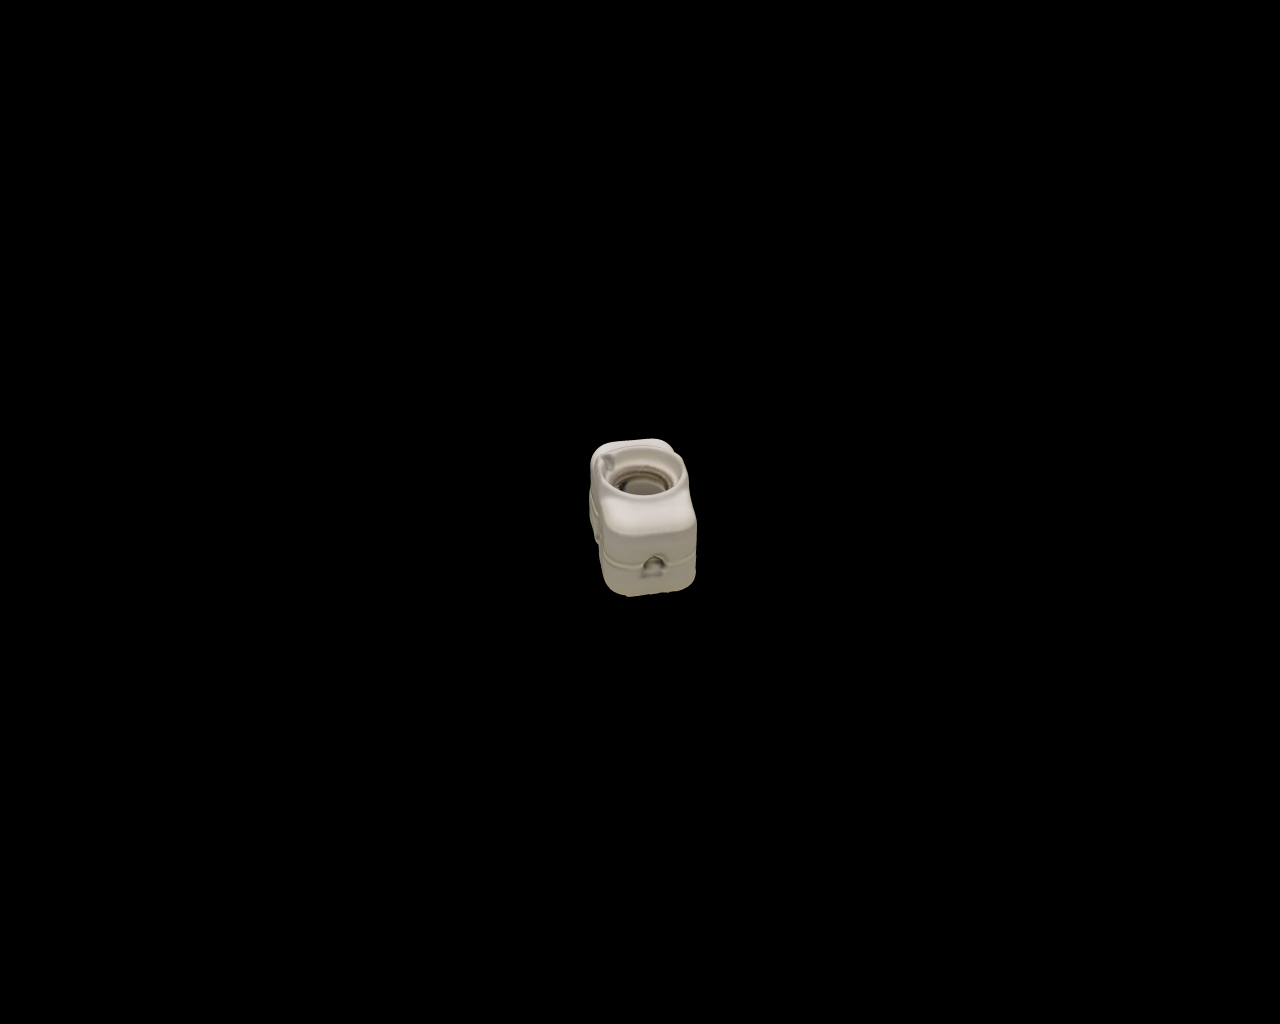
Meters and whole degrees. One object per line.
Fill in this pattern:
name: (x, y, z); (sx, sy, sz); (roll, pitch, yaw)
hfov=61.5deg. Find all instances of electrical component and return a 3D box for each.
electrical component: (0.001, -0.003, 0.650); (0.054, 0.059, 0.095); (-6, 37, -7)
